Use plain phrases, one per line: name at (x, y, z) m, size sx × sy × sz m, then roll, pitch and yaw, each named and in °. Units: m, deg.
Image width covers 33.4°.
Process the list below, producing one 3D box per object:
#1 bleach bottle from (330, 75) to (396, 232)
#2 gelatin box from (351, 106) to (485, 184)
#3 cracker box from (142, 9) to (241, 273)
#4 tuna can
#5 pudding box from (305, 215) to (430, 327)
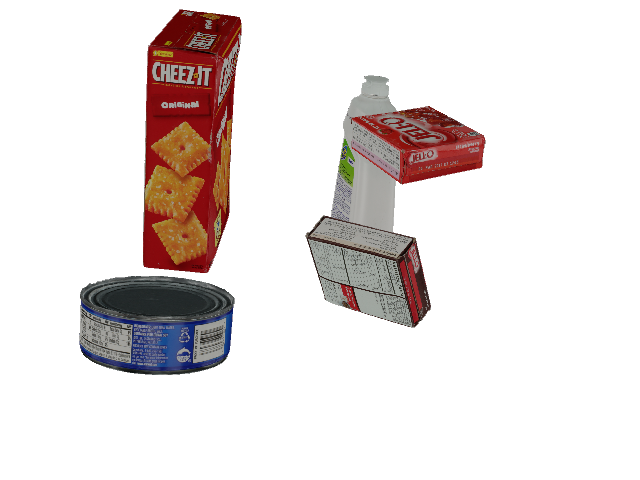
bleach bottle at (0.053, -0.062, 1.235) m, size 0.068 × 0.251 × 0.103 m, roll -2°, pitch 23°, yaw -20°
gelatin box at (0.075, -0.077, 0.840) m, size 0.073 × 0.030 × 0.089 m, roll -11°, pitch 27°, yaw -22°
cracker box at (-0.122, -0.099, 1.031) m, size 0.072 × 0.214 × 0.164 m, roll 6°, pitch 24°, yaw 0°
tuna can at (-0.092, 0.047, 0.600) m, size 0.086 × 0.034 × 0.086 m, roll 5°, pitch 12°, yaw -1°
pudding box at (0.047, 0.030, 1.043) m, size 0.114 × 0.090 × 0.039 m, roll 13°, pitch 45°, yaw 34°
